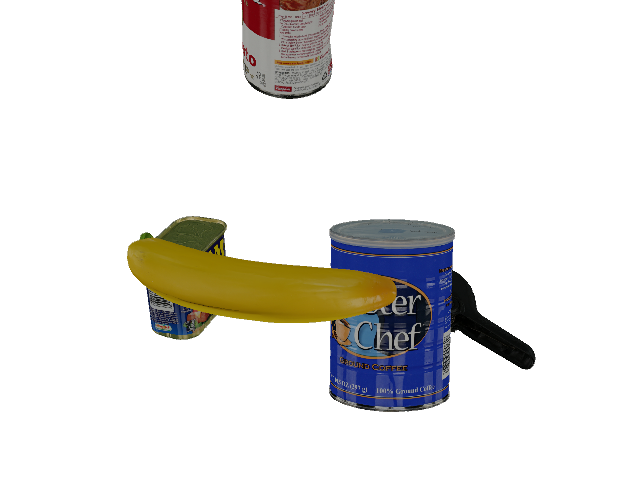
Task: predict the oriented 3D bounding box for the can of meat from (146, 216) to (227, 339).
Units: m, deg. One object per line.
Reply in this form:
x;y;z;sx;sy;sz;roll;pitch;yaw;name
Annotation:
-0.129;0.036;1.035;0.057;0.084;0.102;8;28;19;can of meat

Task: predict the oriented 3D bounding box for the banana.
-0.052;0.023;0.686;0.198;0.037;0.069;12;34;24;banana

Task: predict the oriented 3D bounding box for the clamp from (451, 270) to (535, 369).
0.139;0.078;1.078;0.120;0.171;0.039;1;-45;-19;clamp

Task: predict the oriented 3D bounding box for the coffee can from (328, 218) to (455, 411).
0.058;0.059;0.886;0.103;0.140;0.103;0;10;0;coffee can

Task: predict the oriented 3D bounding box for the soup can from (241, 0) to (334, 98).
-0.022;-0.161;0.756;0.068;0.068;0.102;0;-44;-3;soup can
